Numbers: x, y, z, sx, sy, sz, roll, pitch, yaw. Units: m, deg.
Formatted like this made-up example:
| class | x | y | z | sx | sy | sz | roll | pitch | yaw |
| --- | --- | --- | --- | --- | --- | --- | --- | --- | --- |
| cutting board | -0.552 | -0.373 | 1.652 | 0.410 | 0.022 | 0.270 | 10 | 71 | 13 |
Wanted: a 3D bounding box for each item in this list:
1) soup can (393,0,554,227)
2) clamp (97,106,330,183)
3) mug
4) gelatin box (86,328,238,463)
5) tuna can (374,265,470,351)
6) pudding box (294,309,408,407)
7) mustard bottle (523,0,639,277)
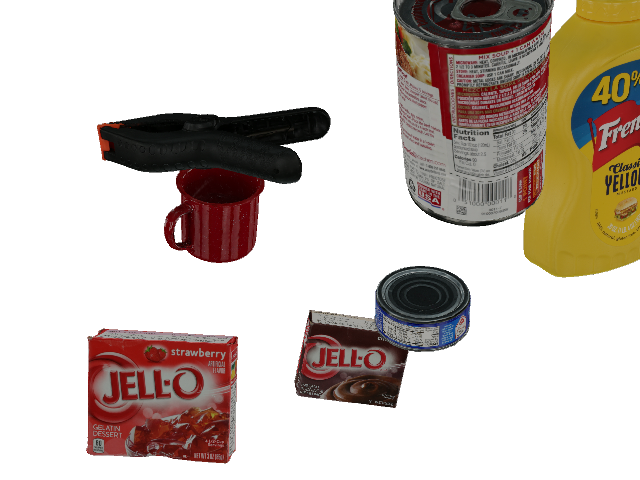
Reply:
| class | x | y | z | sx | sy | sz | roll | pitch | yaw |
| --- | --- | --- | --- | --- | --- | --- | --- | --- | --- |
| soup can | 0.070 | -0.065 | 0.485 | 0.068 | 0.102 | 0.068 | -5 | 42 | 4 |
| clamp | -0.076 | -0.075 | 0.787 | 0.172 | 0.039 | 0.120 | 8 | 19 | 18 |
| mug | -0.116 | -0.025 | 1.135 | 0.093 | 0.081 | 0.117 | 33 | 44 | 32 |
| gelatin box | -0.096 | 0.093 | 0.645 | 0.089 | 0.073 | 0.030 | 3 | 6 | 6 |
| tuna can | 0.091 | 0.059 | 0.952 | 0.086 | 0.034 | 0.086 | -2 | 34 | 1 |
| pudding box | 0.035 | 0.128 | 1.153 | 0.113 | 0.090 | 0.039 | 7 | 23 | -8 |
| mustard bottle | 0.172 | -0.077 | 0.649 | 0.096 | 0.192 | 0.058 | -15 | 29 | -22 |
